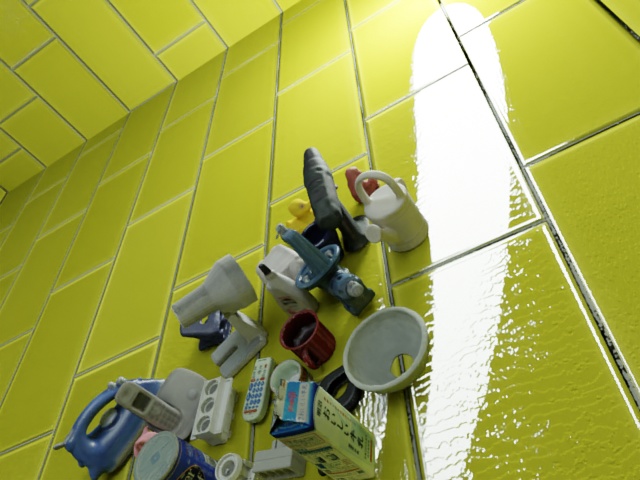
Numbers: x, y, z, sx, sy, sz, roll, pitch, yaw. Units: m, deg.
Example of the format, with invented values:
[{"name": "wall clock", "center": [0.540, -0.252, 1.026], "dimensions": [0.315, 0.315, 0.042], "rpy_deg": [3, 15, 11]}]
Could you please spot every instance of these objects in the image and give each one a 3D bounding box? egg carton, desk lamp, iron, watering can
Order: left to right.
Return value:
[{"name": "iron", "center": [-0.474, 0.399, 1.301], "dimensions": [0.118, 0.142, 0.258], "rpy_deg": [8, 57, 47]}, {"name": "desk lamp", "center": [-0.205, 0.163, 1.247], "dimensions": [0.203, 0.214, 0.117], "rpy_deg": [-46, 36, -8]}, {"name": "egg carton", "center": [-0.086, 0.073, 1.360], "dimensions": [0.107, 0.070, 0.149], "rpy_deg": [-48, 36, -11]}, {"name": "watering can", "center": [0.143, -0.066, 1.191], "dimensions": [0.100, 0.195, 0.173], "rpy_deg": [-24, 39, 22]}]

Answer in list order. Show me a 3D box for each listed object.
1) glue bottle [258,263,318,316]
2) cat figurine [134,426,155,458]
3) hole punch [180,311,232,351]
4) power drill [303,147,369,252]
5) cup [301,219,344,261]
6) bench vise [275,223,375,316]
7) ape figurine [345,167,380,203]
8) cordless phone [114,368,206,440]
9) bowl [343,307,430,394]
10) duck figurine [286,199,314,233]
[{"name": "glue bottle", "center": [-0.078, 0.105, 1.229], "dimensions": [0.078, 0.174, 0.037], "rpy_deg": [-16, 42, 30]}, {"name": "cat figurine", "center": [-0.341, 0.446, 1.150], "dimensions": [0.067, 0.118, 0.128], "rpy_deg": [-14, 43, 32]}, {"name": "hole punch", "center": [-0.271, 0.195, 1.379], "dimensions": [0.101, 0.091, 0.108], "rpy_deg": [-24, 39, 22]}, {"name": "power drill", "center": [0.032, -0.081, 1.296], "dimensions": [0.075, 0.209, 0.229], "rpy_deg": [-29, 37, 16]}, {"name": "cup", "center": [0.012, 0.005, 1.321], "dimensions": [0.091, 0.095, 0.117], "rpy_deg": [-22, 39, 24]}, {"name": "bench vise", "center": [0.012, 0.046, 1.168], "dimensions": [0.206, 0.220, 0.121], "rpy_deg": [3, 54, 44]}, {"name": "ape figurine", "center": [0.095, -0.143, 1.407], "dimensions": [0.077, 0.092, 0.076], "rpy_deg": [14, 62, 49]}, {"name": "cordless phone", "center": [-0.330, 0.327, 1.210], "dimensions": [0.093, 0.186, 0.148], "rpy_deg": [-5, 49, 39]}, {"name": "bowl", "center": [0.129, 0.207, 1.015], "dimensions": [0.167, 0.075, 0.167], "rpy_deg": [-24, 38, 21]}, {"name": "duck figurine", "center": [-0.049, -0.066, 1.461], "dimensions": [0.104, 0.086, 0.077], "rpy_deg": [-28, 37, 17]}]
